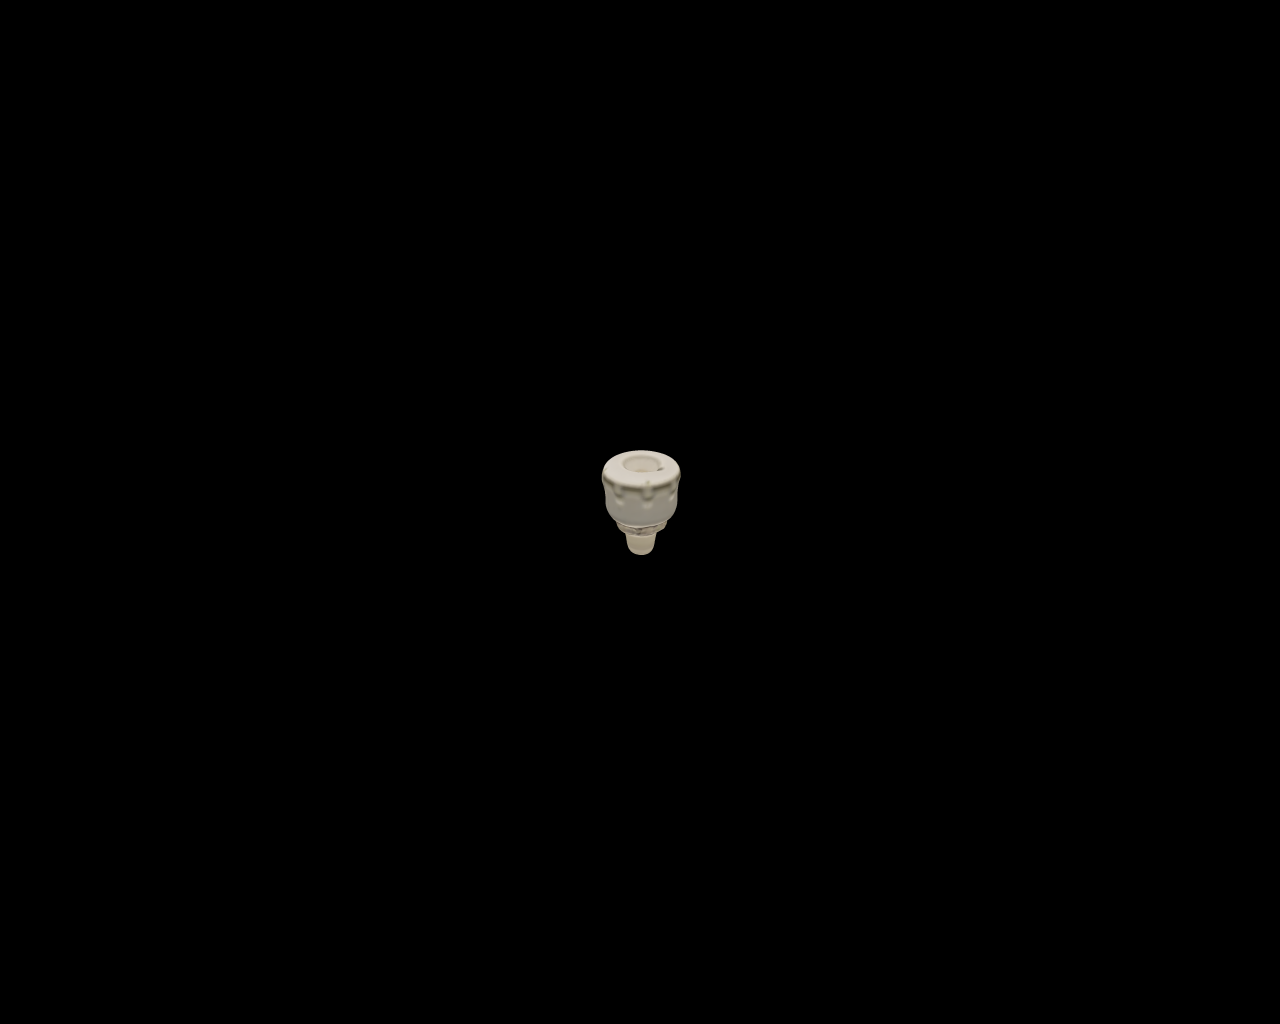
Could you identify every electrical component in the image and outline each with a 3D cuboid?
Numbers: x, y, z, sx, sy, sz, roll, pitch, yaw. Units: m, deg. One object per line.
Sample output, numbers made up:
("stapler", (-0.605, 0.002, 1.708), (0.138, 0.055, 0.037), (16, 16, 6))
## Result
("electrical component", (0.001, -0.003, 0.650), (0.048, 0.062, 0.048), (0, 28, 0))
